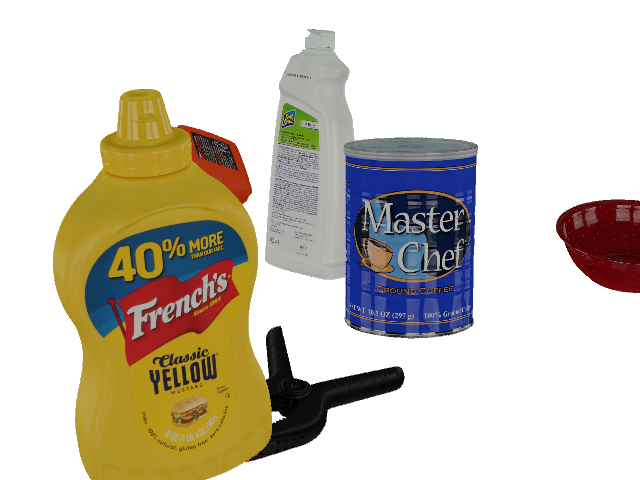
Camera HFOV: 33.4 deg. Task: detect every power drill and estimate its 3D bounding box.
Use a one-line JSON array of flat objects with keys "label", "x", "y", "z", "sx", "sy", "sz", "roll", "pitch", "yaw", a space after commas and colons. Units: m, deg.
[{"label": "power drill", "x": -0.121, "y": 0.014, "z": 0.875, "sx": 0.057, "sy": 0.188, "sz": 0.184, "roll": 18, "pitch": 26, "yaw": -26}]

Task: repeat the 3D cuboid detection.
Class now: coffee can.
[{"label": "coffee can", "x": 0.069, "y": -0.005, "z": 0.829, "sx": 0.103, "sy": 0.140, "sz": 0.103, "roll": 0, "pitch": 11, "yaw": 0}]

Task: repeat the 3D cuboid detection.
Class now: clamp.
[{"label": "clamp", "x": -0.016, "y": 0.161, "z": 1.091, "sx": 0.165, "sy": 0.036, "sz": 0.209, "roll": 12, "pitch": 28, "yaw": 18}]

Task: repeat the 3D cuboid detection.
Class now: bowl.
[{"label": "bowl", "x": 0.336, "y": 0.011, "z": 1.157, "sx": 0.162, "sy": 0.055, "sz": 0.162, "roll": -2, "pitch": 26, "yaw": 1}]

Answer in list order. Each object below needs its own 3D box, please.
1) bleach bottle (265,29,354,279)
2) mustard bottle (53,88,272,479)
[{"label": "bleach bottle", "x": -0.002, "y": -0.092, "z": 1.118, "sx": 0.103, "sy": 0.251, "sz": 0.067, "roll": 14, "pitch": 16, "yaw": 34}, {"label": "mustard bottle", "x": -0.076, "y": 0.023, "z": 0.508, "sx": 0.096, "sy": 0.192, "sz": 0.058, "roll": -12, "pitch": 24, "yaw": -22}]
